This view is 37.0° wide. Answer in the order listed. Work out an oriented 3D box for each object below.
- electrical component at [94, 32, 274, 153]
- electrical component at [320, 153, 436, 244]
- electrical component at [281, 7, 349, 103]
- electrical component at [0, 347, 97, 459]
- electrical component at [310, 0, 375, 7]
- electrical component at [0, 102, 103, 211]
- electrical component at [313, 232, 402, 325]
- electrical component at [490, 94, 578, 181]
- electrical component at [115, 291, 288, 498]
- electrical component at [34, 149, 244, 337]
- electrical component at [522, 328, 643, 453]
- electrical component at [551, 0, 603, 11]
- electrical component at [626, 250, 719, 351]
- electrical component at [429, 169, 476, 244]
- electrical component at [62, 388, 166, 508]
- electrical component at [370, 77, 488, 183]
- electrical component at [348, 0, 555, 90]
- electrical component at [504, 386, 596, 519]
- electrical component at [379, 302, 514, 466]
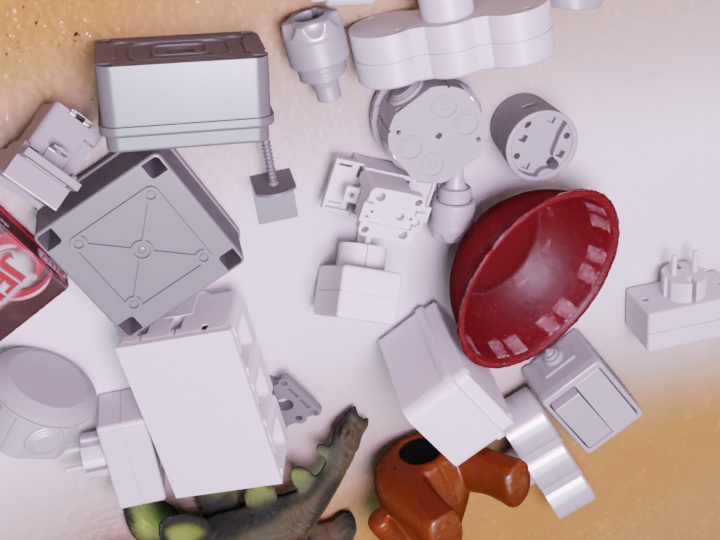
[{"bbox_3d":[-0.118,-0.119,0.716,0.113,0.078,0.057,-6,116,-11],"label":"electrical component"},{"bbox_3d":[0.017,-0.052,0.794,0.081,0.063,0.042,10,114,-18],"label":"electrical component"},{"bbox_3d":[-0.028,-0.147,0.743,0.043,0.043,0.062,-17,122,-4],"label":"electrical component"},{"bbox_3d":[-0.243,0.100,0.806,0.080,0.080,0.051,22,116,-23],"label":"electrical component"},{"bbox_3d":[-0.023,-0.197,0.719,0.078,0.040,0.040,-5,119,-11],"label":"electrical component"},{"bbox_3d":[-0.209,-0.078,0.721,0.042,0.081,0.063,37,76,-28],"label":"electrical component"},{"bbox_3d":[0.000,0.000,0.822,0.047,0.066,0.076,9,87,-18],"label":"electrical component"},{"bbox_3d":[0.128,-0.101,0.803,0.055,0.047,0.055,-6,119,-10],"label":"electrical component"},{"bbox_3d":[-0.118,0.096,0.836,0.089,0.061,0.150,-9,121,8],"label":"electrical component"},{"bbox_3d":[-0.157,-0.026,0.770,0.109,0.056,0.108,-33,120,6],"label":"electrical component"},{"bbox_3d":[0.188,0.102,0.920,0.062,0.061,0.096,-39,120,9],"label":"electrical component"},{"bbox_3d":[0.133,-0.222,0.741,0.079,0.043,0.077,-3,119,-12],"label":"electrical component"},{"bbox_3d":[0.271,0.018,0.902,0.083,0.047,0.075,-11,120,-7],"label":"electrical component"},{"bbox_3d":[0.072,-0.053,0.823,0.035,0.035,0.061,-3,117,-12],"label":"electrical component"},{"bbox_3d":[-0.201,0.145,0.859,0.076,0.047,0.083,-11,120,-6],"label":"electrical component"},{"bbox_3d":[0.051,-0.106,0.779,0.080,0.051,0.080,-6,119,-10],"label":"electrical component"},{"bbox_3d":[0.060,-0.173,0.731,0.138,0.052,0.073,-8,121,9],"label":"electrical component"},{"bbox_3d":[0.149,0.172,0.954,0.074,0.052,0.138,-31,121,5],"label":"electrical component"},{"bbox_3d":[0.068,0.088,0.854,0.057,0.113,0.078,-38,120,11],"label":"electrical component"}]
